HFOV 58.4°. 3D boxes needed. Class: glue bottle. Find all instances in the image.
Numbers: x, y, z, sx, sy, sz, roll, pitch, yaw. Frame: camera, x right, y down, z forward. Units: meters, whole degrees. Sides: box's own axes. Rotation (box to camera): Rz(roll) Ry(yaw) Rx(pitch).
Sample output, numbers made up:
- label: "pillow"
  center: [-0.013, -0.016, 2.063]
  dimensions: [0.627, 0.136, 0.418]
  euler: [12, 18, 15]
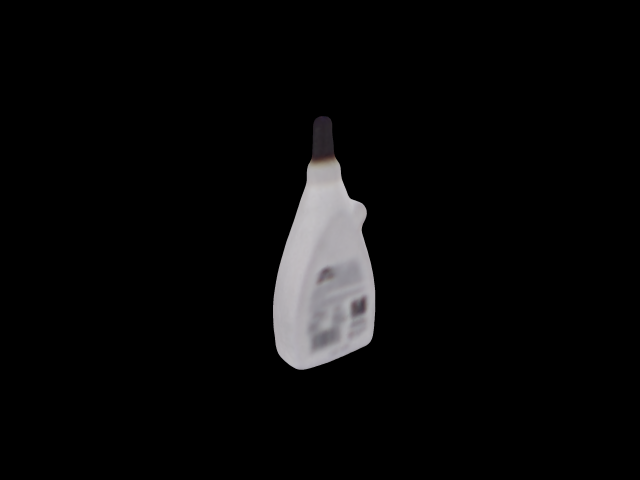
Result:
- label: "glue bottle"
  center: [0.004, 0.001, 0.400]
  dimensions: [0.078, 0.173, 0.037]
  euler: [-14, 24, -33]
